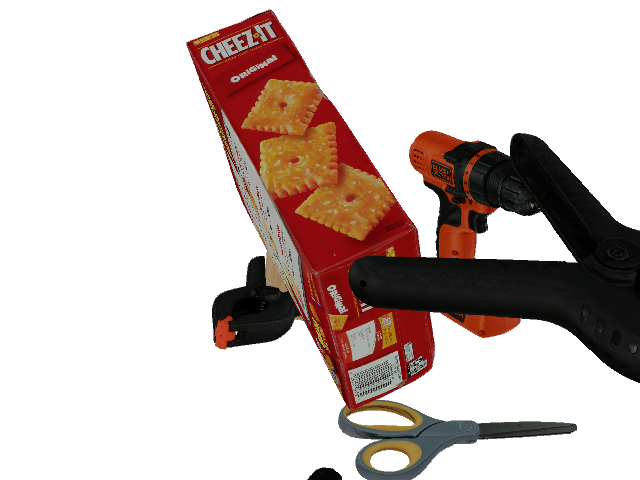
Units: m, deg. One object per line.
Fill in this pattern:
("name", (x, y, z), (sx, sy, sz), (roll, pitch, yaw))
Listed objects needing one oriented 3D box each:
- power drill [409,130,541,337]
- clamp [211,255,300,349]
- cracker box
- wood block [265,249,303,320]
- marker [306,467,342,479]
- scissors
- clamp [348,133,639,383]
("power drill", (0.156, -0.004, 1.042), (0.057, 0.188, 0.185), (-16, 26, -25))
("clamp", (-0.060, 0.059, 1.055), (0.120, 0.039, 0.171), (16, 21, 34))
("cracker box", (-0.004, -0.022, 0.698), (0.072, 0.214, 0.164), (-24, -37, -7))
("wood block", (-0.020, -0.009, 1.379), (0.090, 0.206, 0.090), (7, 24, 2))
("marker", (-0.024, 0.134, 0.475), (0.020, 0.020, 0.120), (0, 17, 33))
("scissors", (0.113, 0.170, 0.879), (0.202, 0.016, 0.096), (8, 36, 5))
("clamp", (0.129, 0.023, 0.510), (0.164, 0.036, 0.210), (-31, 48, -33))
